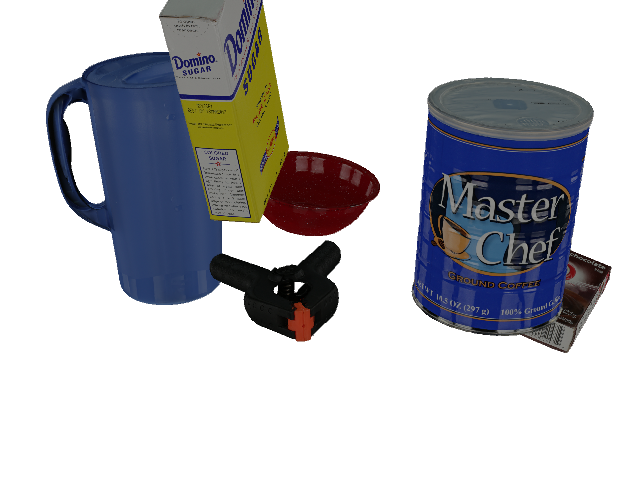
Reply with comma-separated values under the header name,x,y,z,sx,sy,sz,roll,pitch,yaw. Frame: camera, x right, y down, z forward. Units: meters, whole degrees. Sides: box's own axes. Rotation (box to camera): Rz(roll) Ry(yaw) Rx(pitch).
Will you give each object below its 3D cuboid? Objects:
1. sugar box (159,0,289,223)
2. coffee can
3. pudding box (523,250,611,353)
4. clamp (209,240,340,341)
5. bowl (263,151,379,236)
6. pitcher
name,x,y,z,sx,sy,sz,roll,pitch,yaw
sugar box,-0.062,-0.107,0.753,0.048,0.176,0.093,6,46,12
coffee can,0.116,-0.024,0.695,0.103,0.140,0.103,2,26,-1
pudding box,0.181,0.038,0.921,0.114,0.039,0.089,25,47,19
clamp,-0.039,0.040,0.917,0.120,0.039,0.171,-10,17,2
bowl,-0.014,-0.049,1.245,0.162,0.055,0.162,6,27,-3
pitcher,-0.171,-0.061,1.075,0.149,0.243,0.144,11,27,26
